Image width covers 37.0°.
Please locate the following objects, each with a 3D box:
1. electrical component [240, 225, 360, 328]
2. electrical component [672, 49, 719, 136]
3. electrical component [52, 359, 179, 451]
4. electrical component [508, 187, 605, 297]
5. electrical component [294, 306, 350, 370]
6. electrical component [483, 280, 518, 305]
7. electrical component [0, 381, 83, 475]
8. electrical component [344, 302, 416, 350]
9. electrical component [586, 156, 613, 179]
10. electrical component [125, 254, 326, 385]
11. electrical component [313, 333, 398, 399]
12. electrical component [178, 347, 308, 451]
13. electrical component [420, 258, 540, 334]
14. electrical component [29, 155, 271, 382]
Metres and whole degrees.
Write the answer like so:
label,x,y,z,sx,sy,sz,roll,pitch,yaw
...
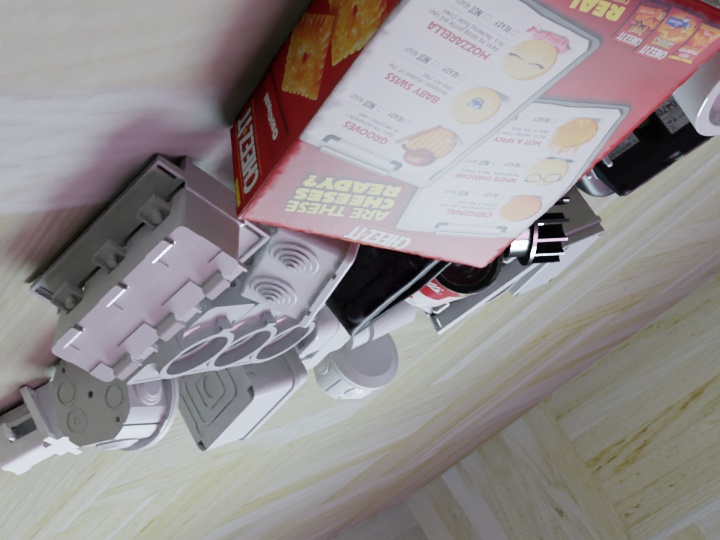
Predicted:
label,x,y,z,sx,sy,sz,roll,pitch,yaw
electrical component,-0.030,-0.027,0.660,0.099,0.048,0.099,126,-16,-53
electrical component,0.203,-0.129,0.563,0.108,0.060,0.108,-28,158,-13
electrical component,-0.171,0.087,0.752,0.080,0.080,0.051,-38,158,20
electrical component,0.196,-0.029,1.145,0.078,0.057,0.113,-20,160,-38
electrical component,-0.047,0.048,0.916,0.059,0.053,0.095,-17,158,-44
electrical component,0.122,-0.010,1.094,0.099,0.064,0.099,-25,149,-16
electrical component,-0.237,0.117,0.787,0.064,0.042,0.081,-27,163,-5
electrical component,0.009,0.045,1.036,0.081,0.043,0.043,-24,162,-29
electrical component,0.164,-0.104,0.825,0.138,0.073,0.052,-30,164,-8
electrical component,-0.097,0.029,0.751,0.089,0.061,0.150,-40,163,25
electrical component,-0.006,0.088,1.073,0.080,0.080,0.051,-18,164,-41
electrical component,-0.103,0.090,0.894,0.057,0.078,0.113,-14,156,-42
electrical component,0.100,-0.009,1.007,0.121,0.078,0.063,-37,142,15
electrical component,-0.120,0.004,0.603,0.079,0.063,0.121,35,119,-29
